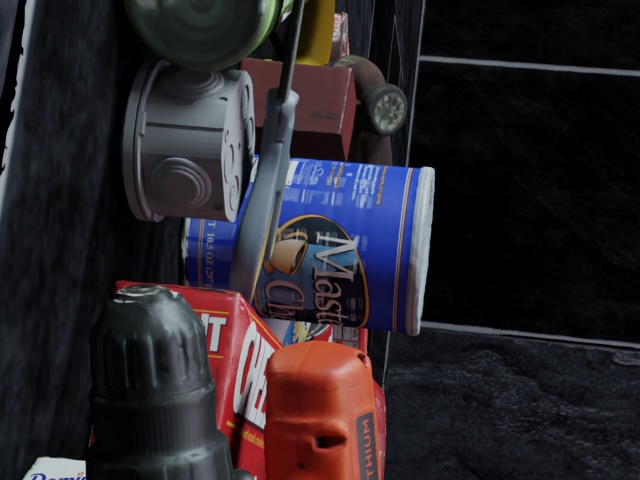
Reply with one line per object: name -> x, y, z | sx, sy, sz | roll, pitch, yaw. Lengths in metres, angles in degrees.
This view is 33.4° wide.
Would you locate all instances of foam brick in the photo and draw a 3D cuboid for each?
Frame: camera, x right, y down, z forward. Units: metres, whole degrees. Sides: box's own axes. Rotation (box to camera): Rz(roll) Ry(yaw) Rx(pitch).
foam brick -> -0.017, -0.088, 0.737 | 0.051, 0.078, 0.053 | 76, 23, -70

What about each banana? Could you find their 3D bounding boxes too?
banana -> -0.011, -0.158, 0.879 | 0.197, 0.037, 0.070 | -74, 169, -52

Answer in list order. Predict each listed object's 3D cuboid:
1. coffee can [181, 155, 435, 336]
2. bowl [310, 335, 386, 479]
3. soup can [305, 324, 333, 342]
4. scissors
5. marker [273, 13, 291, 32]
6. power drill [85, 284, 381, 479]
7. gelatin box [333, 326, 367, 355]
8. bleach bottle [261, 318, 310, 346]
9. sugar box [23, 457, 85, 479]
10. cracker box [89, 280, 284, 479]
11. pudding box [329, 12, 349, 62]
coffee can -> -0.004, 0.001, 0.656 | 0.102, 0.140, 0.103 | 6, 90, -82
bowl -> 0.015, 0.150, 0.757 | 0.162, 0.055, 0.162 | -177, -88, -88
soup can -> -0.024, 0.094, 0.858 | 0.068, 0.068, 0.102 | -75, 168, -51
scissors -> -0.024, -0.044, 0.515 | 0.202, 0.016, 0.096 | 101, 2, -52
marker -> -0.029, -0.177, 0.805 | 0.121, 0.020, 0.020 | -67, 161, -65
power drill -> -0.031, 0.097, 0.435 | 0.187, 0.057, 0.184 | -20, 109, -66
gelatin box -> -0.004, 0.070, 0.901 | 0.030, 0.089, 0.073 | -74, 166, -51
bleach bottle -> -0.040, 0.067, 0.742 | 0.103, 0.068, 0.250 | 93, 10, -46
sugar box -> -0.108, 0.160, 0.363 | 0.176, 0.048, 0.093 | -73, 165, -69
cracker box -> -0.067, 0.145, 0.550 | 0.164, 0.072, 0.213 | 68, 28, -73
pudding box -> 0.006, -0.144, 1.007 | 0.090, 0.039, 0.113 | 82, 15, -61
